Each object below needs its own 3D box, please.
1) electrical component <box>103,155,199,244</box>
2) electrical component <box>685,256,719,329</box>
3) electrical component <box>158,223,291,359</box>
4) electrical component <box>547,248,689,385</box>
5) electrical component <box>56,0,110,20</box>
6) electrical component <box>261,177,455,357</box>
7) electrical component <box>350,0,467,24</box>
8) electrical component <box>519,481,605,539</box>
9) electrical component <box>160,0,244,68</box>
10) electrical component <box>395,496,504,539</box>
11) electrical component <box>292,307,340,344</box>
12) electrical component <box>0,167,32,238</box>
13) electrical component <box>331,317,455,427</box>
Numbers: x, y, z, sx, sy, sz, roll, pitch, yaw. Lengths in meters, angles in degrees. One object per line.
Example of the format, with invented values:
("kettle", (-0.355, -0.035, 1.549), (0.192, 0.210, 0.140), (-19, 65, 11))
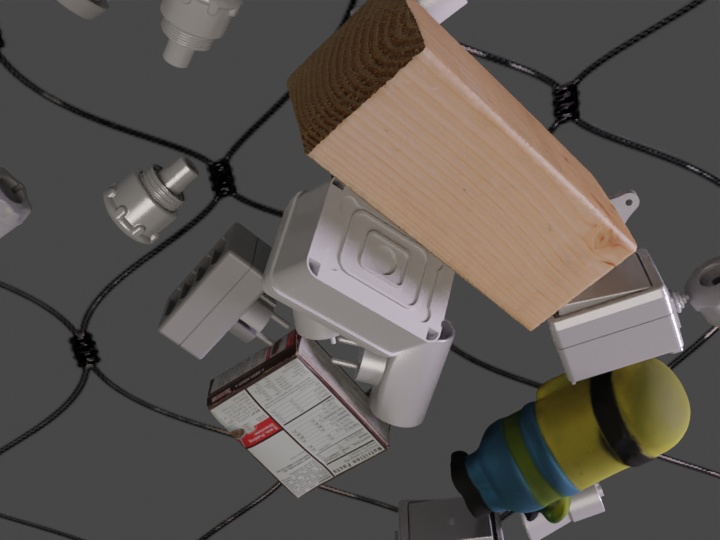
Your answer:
("electrical component", (-0.136, -0.051, 0.718), (0.062, 0.048, 0.048), (-38, 111, 11))
("electrical component", (0.260, 0.024, 0.750), (0.048, 0.048, 0.062), (-32, 119, 16))
("electrical component", (-0.084, 0.025, 0.754), (0.076, 0.047, 0.083), (37, 112, -18))
("electrical component", (0.177, 0.026, 0.741), (0.096, 0.061, 0.061), (-19, 116, 10))
("electrical component", (-0.161, -0.185, 0.648), (0.066, 0.048, 0.055), (39, 104, -17))
("electrical component", (0.000, 0.000, 0.706), (0.113, 0.078, 0.057), (31, 150, -27))
("electrical component", (0.032, -0.160, 0.660), (0.065, 0.044, 0.044), (-35, 112, 12))
("electrical component", (0.156, 0.180, 0.834), (0.065, 0.044, 0.044), (-21, 115, 6))
("electrical component", (-0.103, -0.155, 0.663), (0.048, 0.048, 0.062), (24, 122, -11))
("electrical component", (0.064, 0.215, 0.841), (0.096, 0.061, 0.061), (-1, 117, 2))
("electrical component", (-0.030, 0.012, 0.750), (0.040, 0.040, 0.078), (-6, 117, 4))
("electrical component", (-0.257, -0.038, 0.726), (0.062, 0.043, 0.043), (-32, 112, 18))
("electrical component", (0.020, 0.066, 0.775), (0.079, 0.043, 0.077), (14, 117, -6))
